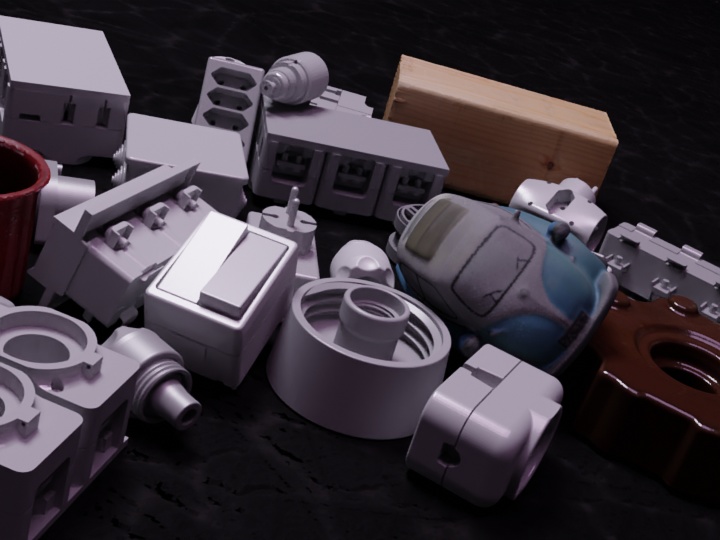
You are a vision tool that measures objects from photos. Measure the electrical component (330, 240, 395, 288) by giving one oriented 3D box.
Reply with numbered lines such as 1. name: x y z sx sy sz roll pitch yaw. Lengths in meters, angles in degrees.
1. electrical component: 0.000 0.000 0.753 0.043 0.043 0.062 10 25 -13

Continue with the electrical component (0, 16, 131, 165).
1. electrical component: -0.246 -0.146 0.871 0.089 0.061 0.150 4 29 -25

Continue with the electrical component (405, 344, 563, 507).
1. electrical component: 0.076 0.089 0.610 0.059 0.053 0.095 27 28 19

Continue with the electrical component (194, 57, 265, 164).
1. electrical component: -0.115 -0.123 0.903 0.047 0.083 0.076 12 -12 -10

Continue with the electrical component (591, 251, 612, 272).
1. electrical component: 0.129 0.006 0.797 0.096 0.061 0.062 28 28 22

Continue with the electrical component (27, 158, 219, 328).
1. electrical component: -0.138 -0.016 0.669 0.063 0.078 0.121 38 29 6

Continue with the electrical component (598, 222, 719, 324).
1. electrical component: 0.243 0.015 0.844 0.121 0.063 0.079 30 29 25

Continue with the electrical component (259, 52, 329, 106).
1. electrical component: -0.057 -0.155 0.881 0.040 0.040 0.078 26 27 17

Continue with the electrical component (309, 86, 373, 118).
1. electrical component: -0.022 -0.130 0.986 0.056 0.050 0.089 16 26 -2

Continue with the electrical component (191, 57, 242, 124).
1. electrical component: -0.123 -0.157 0.962 0.044 0.065 0.044 14 26 -7

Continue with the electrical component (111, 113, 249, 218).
1. electrical component: -0.135 -0.072 0.808 0.100 0.048 0.099 9 27 -16

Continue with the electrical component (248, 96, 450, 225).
1. electrical component: -0.013 -0.087 0.894 0.150 0.061 0.089 10 27 -13

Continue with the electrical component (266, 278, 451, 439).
1. electrical component: 0.003 0.045 0.646 0.108 0.060 0.108 14 26 -7

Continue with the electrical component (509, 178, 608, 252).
1. electrical component: 0.183 -0.055 0.952 0.077 0.043 0.079 29 53 23

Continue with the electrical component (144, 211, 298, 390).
1. electrical component: -0.078 0.009 0.634 0.062 0.061 0.096 21 46 10

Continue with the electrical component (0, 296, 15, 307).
1. electrical component: -0.219 0.025 0.582 0.061 0.035 0.035 16 26 4

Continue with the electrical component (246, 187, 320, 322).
1. electrical component: -0.051 -0.018 0.720 0.047 0.075 0.083 11 27 -12

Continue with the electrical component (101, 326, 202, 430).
1. electrical component: -0.110 0.060 0.568 0.062 0.043 0.043 34 31 30

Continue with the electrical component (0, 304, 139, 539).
1. electrical component: -0.213 0.050 0.507 0.186 0.060 0.105 21 26 8
